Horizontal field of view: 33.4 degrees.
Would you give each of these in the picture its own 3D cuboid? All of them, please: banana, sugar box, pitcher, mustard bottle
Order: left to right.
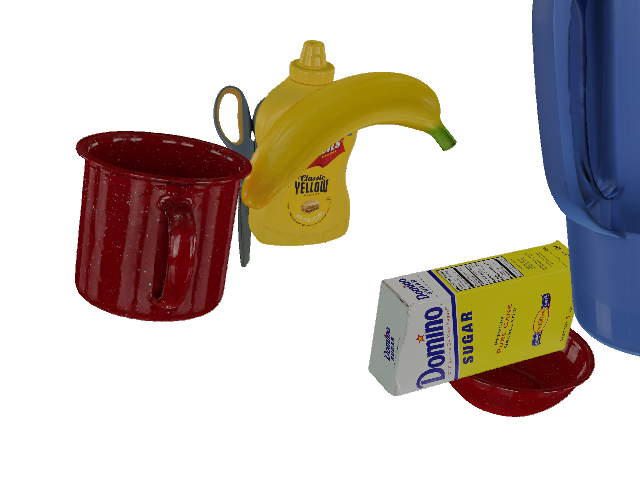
[{"bbox_3d":[-0.014,-0.091,0.992,0.096,0.192,0.058,-5,28,-19],"label":"mustard bottle"},{"bbox_3d":[0.020,-0.078,0.737,0.197,0.069,0.037,-19,-3,-35],"label":"banana"},{"bbox_3d":[0.128,0.062,0.867,0.175,0.093,0.048,-14,37,-27],"label":"sugar box"},{"bbox_3d":[0.179,-0.060,0.559,0.149,0.243,0.145,-5,22,4],"label":"pitcher"}]

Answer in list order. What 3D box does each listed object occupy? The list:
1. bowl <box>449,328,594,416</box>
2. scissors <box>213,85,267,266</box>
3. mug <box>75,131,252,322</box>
[{"bbox_3d":[0.182,0.124,1.044,0.162,0.055,0.162,4,26,-2],"label":"bowl"},{"bbox_3d":[-0.066,-0.078,1.191,0.096,0.202,0.016,-13,-5,-15],"label":"scissors"},{"bbox_3d":[-0.084,-0.004,0.565,0.093,0.081,0.117,2,19,-22],"label":"mug"}]
